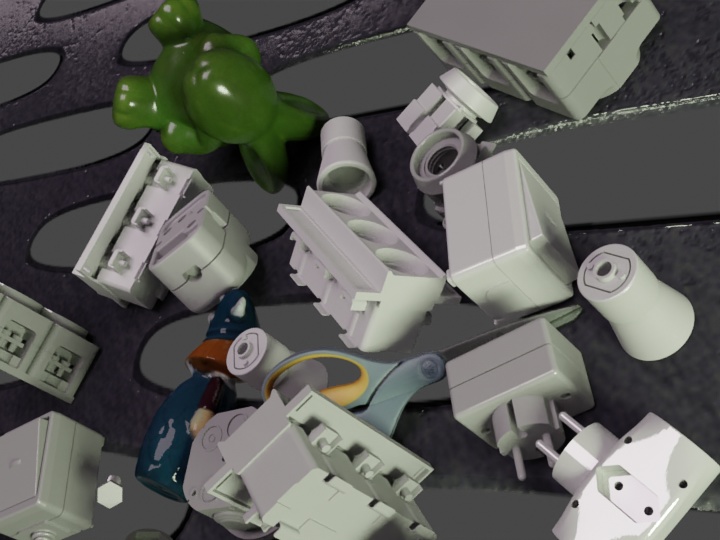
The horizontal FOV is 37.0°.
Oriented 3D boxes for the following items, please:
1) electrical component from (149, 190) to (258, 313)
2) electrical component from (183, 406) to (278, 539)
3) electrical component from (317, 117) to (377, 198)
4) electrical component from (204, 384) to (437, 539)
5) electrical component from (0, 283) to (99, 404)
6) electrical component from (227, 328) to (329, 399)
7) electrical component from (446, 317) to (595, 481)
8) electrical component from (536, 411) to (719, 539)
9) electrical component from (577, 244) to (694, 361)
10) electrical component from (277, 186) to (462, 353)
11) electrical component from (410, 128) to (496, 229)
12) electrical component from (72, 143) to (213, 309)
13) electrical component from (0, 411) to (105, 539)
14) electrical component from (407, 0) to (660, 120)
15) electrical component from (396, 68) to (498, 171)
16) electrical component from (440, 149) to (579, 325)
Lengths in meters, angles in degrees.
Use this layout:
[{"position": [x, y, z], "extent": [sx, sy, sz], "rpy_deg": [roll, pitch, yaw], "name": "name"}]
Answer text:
[{"position": [-0.119, -0.012, 0.828], "extent": [0.054, 0.059, 0.095], "rpy_deg": [-37, 21, 14], "name": "electrical component"}, {"position": [-0.071, 0.131, 0.696], "extent": [0.080, 0.051, 0.080], "rpy_deg": [-24, 47, 28], "name": "electrical component"}, {"position": [-0.012, -0.085, 0.812], "extent": [0.044, 0.044, 0.065], "rpy_deg": [-30, 40, 23], "name": "electrical component"}, {"position": [-0.014, 0.124, 0.595], "extent": [0.079, 0.121, 0.063], "rpy_deg": [-44, 43, 7], "name": "electrical component"}, {"position": [-0.304, 0.045, 0.895], "extent": [0.089, 0.150, 0.061], "rpy_deg": [12, 71, 46], "name": "electrical component"}, {"position": [-0.058, 0.067, 0.721], "extent": [0.044, 0.065, 0.044], "rpy_deg": [-23, 47, 28], "name": "electrical component"}, {"position": [0.091, 0.078, 0.591], "extent": [0.066, 0.047, 0.076], "rpy_deg": [-29, 45, 24], "name": "electrical component"}, {"position": [0.124, 0.103, 0.537], "extent": [0.079, 0.043, 0.077], "rpy_deg": [40, 90, 32], "name": "electrical component"}, {"position": [0.145, 0.015, 0.575], "extent": [0.044, 0.065, 0.044], "rpy_deg": [-24, 46, 28], "name": "electrical component"}, {"position": [0.000, 0.000, 0.715], "extent": [0.121, 0.079, 0.063], "rpy_deg": [48, 126, 49], "name": "electrical component"}, {"position": [0.065, -0.062, 0.713], "extent": [0.048, 0.055, 0.066], "rpy_deg": [18, 74, 47], "name": "electrical component"}, {"position": [-0.179, -0.033, 0.905], "extent": [0.063, 0.078, 0.121], "rpy_deg": [17, 72, 25], "name": "electrical component"}, {"position": [-0.243, 0.164, 0.819], "extent": [0.062, 0.061, 0.096], "rpy_deg": [-26, 46, 26], "name": "electrical component"}, {"position": [0.118, -0.169, 0.741], "extent": [0.089, 0.062, 0.150], "rpy_deg": [-53, 40, -2], "name": "electrical component"}, {"position": [0.064, -0.108, 0.758], "extent": [0.055, 0.048, 0.066], "rpy_deg": [-48, 40, 15], "name": "electrical component"}, {"position": [0.092, -0.026, 0.657], "extent": [0.061, 0.062, 0.096], "rpy_deg": [-23, 48, 27], "name": "electrical component"}]
